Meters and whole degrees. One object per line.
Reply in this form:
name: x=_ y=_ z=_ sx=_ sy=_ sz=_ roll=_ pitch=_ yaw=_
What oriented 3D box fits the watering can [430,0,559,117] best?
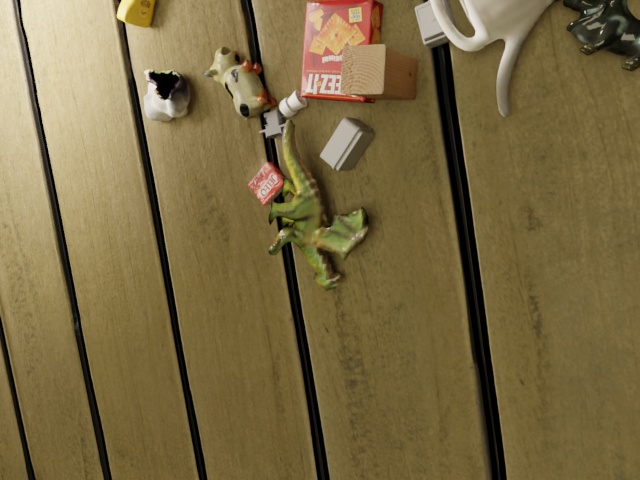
watering can: x=0.350 y=-0.429 z=0.970 sx=0.222 sy=0.105 sz=0.347 roll=-29 pitch=94 yaw=20

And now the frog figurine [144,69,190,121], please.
frog figurine: x=-0.416 y=-0.380 z=1.401 sx=0.138 sy=0.125 sz=0.156 roll=39 pitch=151 yaw=8

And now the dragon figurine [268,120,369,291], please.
dragon figurine: x=0.004 y=-0.061 z=1.206 sx=0.243 sy=0.124 sz=0.403 roll=14 pitch=115 yaw=19
